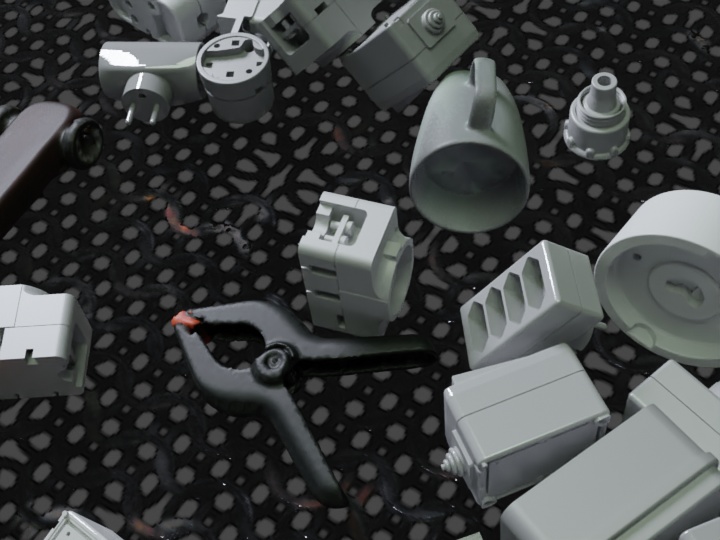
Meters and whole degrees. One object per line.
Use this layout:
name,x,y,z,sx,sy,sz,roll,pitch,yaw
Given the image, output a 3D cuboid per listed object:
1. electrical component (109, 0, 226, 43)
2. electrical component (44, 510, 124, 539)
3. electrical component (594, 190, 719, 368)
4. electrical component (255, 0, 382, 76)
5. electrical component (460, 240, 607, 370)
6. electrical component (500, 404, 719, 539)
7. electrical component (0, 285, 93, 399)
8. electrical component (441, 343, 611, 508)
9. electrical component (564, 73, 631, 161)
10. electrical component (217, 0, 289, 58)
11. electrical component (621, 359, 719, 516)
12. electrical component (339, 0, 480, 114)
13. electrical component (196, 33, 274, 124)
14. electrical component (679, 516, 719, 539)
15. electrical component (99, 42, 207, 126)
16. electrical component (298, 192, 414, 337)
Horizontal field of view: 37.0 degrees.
electrical component,-0.158,-0.228,0.885,0.095,0.053,0.059,33,64,25
electrical component,-0.143,0.180,0.587,0.096,0.061,0.061,28,75,30
electrical component,0.206,0.000,0.657,0.108,0.108,0.060,25,55,21
electrical component,-0.027,-0.193,0.821,0.055,0.050,0.089,49,46,-12
electrical component,0.119,0.031,0.667,0.076,0.083,0.047,18,48,-29
electrical component,0.137,0.137,0.582,0.113,0.078,0.057,-31,55,-16
electrical component,-0.225,0.047,0.698,0.089,0.050,0.055,-4,54,3
electrical component,0.088,0.090,0.629,0.096,0.061,0.061,-20,55,-9
electrical component,0.171,-0.112,0.765,0.048,0.062,0.048,-3,54,4
electrical component,-0.076,-0.200,0.865,0.064,0.042,0.081,9,57,8
electrical component,0.210,0.089,0.627,0.076,0.047,0.083,-35,59,-18
electrical component,0.041,-0.163,0.792,0.061,0.096,0.061,49,65,-12
electrical component,-0.094,-0.145,0.824,0.055,0.047,0.055,-3,55,4
electrical component,0.214,0.157,0.541,0.109,0.108,0.056,-19,52,-8
electrical component,-0.161,-0.141,0.829,0.077,0.044,0.079,2,55,7
electrical component,0.000,0.000,0.685,0.056,0.089,0.050,13,57,15
